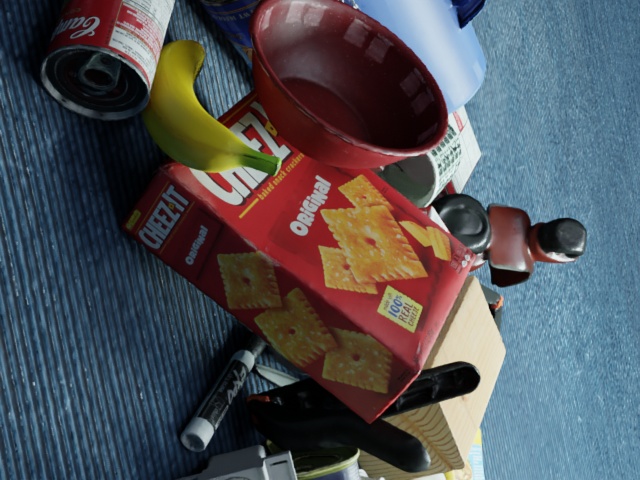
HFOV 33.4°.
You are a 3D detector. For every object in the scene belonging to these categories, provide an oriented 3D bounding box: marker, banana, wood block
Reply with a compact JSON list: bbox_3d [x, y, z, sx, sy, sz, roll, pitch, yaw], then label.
[{"bbox_3d":[-0.066,0.104,0.767,0.020,0.020,0.121,65,32,-24],"label":"marker"},{"bbox_3d":[-0.089,-0.091,0.712,0.069,0.037,0.198,12,28,-29],"label":"banana"},{"bbox_3d":[0.094,0.118,0.948,0.091,0.090,0.205,67,25,-12],"label":"wood block"}]

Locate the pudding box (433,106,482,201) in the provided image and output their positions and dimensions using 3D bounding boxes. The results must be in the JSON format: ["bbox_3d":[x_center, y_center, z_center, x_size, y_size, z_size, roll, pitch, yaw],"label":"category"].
[{"bbox_3d":[0.137,-0.105,1.181,0.113,0.039,0.090,-53,127,-51],"label":"pudding box"}]

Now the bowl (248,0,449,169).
[{"bbox_3d":[0.011,-0.104,0.765,0.162,0.055,0.162,20,42,-20],"label":"bowl"}]

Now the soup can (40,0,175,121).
[{"bbox_3d":[-0.132,-0.137,0.681,0.068,0.069,0.102,46,42,-45],"label":"soup can"}]

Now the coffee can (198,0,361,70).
[{"bbox_3d":[-0.022,-0.175,0.854,0.140,0.103,0.102,51,40,-40],"label":"coffee can"}]

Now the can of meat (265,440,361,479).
[{"bbox_3d":[0.001,0.190,0.783,0.102,0.057,0.084,-159,-124,-76],"label":"can of meat"}]

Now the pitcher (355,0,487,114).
[{"bbox_3d":[0.070,-0.222,0.954,0.242,0.145,0.149,53,0,-42],"label":"pitcher"}]

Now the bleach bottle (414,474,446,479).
[{"bbox_3d":[0.050,0.253,0.862,0.068,0.103,0.250,43,25,2],"label":"bleach bottle"}]

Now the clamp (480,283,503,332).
[{"bbox_3d":[0.156,0.093,1.146,0.209,0.036,0.164,-48,122,-58],"label":"clamp"}]

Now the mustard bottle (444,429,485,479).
[{"bbox_3d":[0.129,0.235,1.029,0.096,0.058,0.191,20,64,-58],"label":"mustard bottle"}]

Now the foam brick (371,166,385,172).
[{"bbox_3d":[0.030,-0.103,0.975,0.053,0.051,0.078,48,42,-45],"label":"foam brick"}]

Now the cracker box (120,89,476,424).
[{"bbox_3d":[-0.005,0.001,0.751,0.213,0.072,0.164,39,35,0],"label":"cracker box"}]

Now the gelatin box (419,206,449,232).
[{"bbox_3d":[0.090,0.010,1.022,0.089,0.073,0.030,51,40,-41],"label":"gelatin box"}]

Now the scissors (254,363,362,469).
[{"bbox_3d":[0.006,0.151,0.881,0.201,0.016,0.096,14,65,-59],"label":"scissors"}]

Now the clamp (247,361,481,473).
[{"bbox_3d":[0.021,0.127,0.751,0.120,0.172,0.039,-41,118,-65],"label":"clamp"}]
